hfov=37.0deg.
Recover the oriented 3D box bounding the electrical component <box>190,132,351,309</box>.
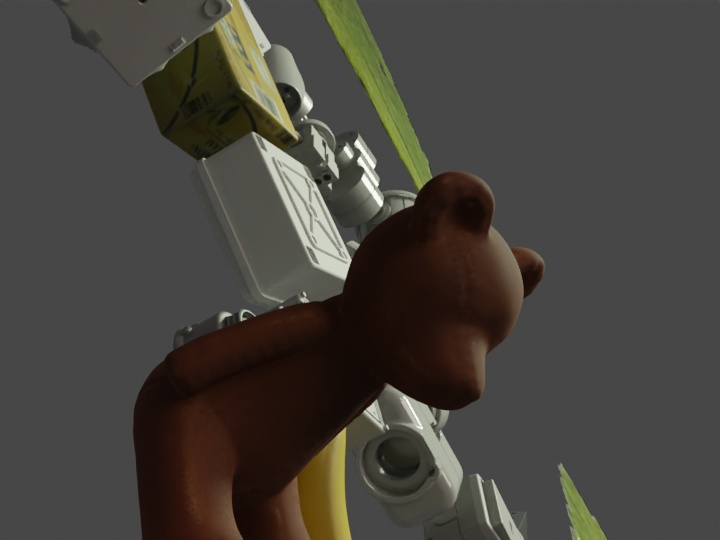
[{"bbox_3d":[-0.057,-0.028,0.760,0.108,0.056,0.109,65,13,17],"label":"electrical component"}]

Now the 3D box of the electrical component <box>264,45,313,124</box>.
[{"bbox_3d":[-0.072,-0.167,1.037,0.079,0.043,0.077,51,16,-37],"label":"electrical component"}]

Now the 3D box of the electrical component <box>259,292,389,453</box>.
[{"bbox_3d":[-0.037,0.064,0.624,0.096,0.061,0.061,48,18,-45],"label":"electrical component"}]

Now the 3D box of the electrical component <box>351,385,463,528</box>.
[{"bbox_3d":[0.029,0.129,0.761,0.095,0.054,0.059,61,12,0],"label":"electrical component"}]

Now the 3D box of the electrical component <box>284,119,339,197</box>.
[{"bbox_3d":[-0.047,-0.109,1.006,0.066,0.048,0.055,52,23,-36],"label":"electrical component"}]

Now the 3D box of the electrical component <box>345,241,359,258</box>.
[{"bbox_3d":[0.000,0.000,0.935,0.077,0.047,0.065,32,-14,23],"label":"electrical component"}]

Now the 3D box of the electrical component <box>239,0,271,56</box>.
[{"bbox_3d":[-0.122,-0.211,0.921,0.099,0.048,0.099,58,13,-13],"label":"electrical component"}]

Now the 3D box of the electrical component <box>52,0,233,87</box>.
[{"bbox_3d":[-0.139,-0.174,0.664,0.099,0.100,0.048,51,3,-39],"label":"electrical component"}]

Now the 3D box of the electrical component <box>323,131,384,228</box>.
[{"bbox_3d":[-0.020,-0.106,1.087,0.073,0.052,0.138,54,14,-28],"label":"electrical component"}]

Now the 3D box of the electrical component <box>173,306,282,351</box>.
[{"bbox_3d":[-0.064,0.041,0.567,0.048,0.062,0.048,56,14,-21],"label":"electrical component"}]

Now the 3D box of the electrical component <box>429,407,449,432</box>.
[{"bbox_3d":[0.047,0.116,0.885,0.043,0.043,0.062,64,14,15],"label":"electrical component"}]

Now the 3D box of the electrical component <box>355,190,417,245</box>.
[{"bbox_3d":[0.035,-0.037,1.096,0.080,0.080,0.051,52,21,-36],"label":"electrical component"}]

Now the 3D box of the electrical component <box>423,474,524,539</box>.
[{"bbox_3d":[0.095,0.213,0.822,0.096,0.061,0.061,55,14,-25],"label":"electrical component"}]
